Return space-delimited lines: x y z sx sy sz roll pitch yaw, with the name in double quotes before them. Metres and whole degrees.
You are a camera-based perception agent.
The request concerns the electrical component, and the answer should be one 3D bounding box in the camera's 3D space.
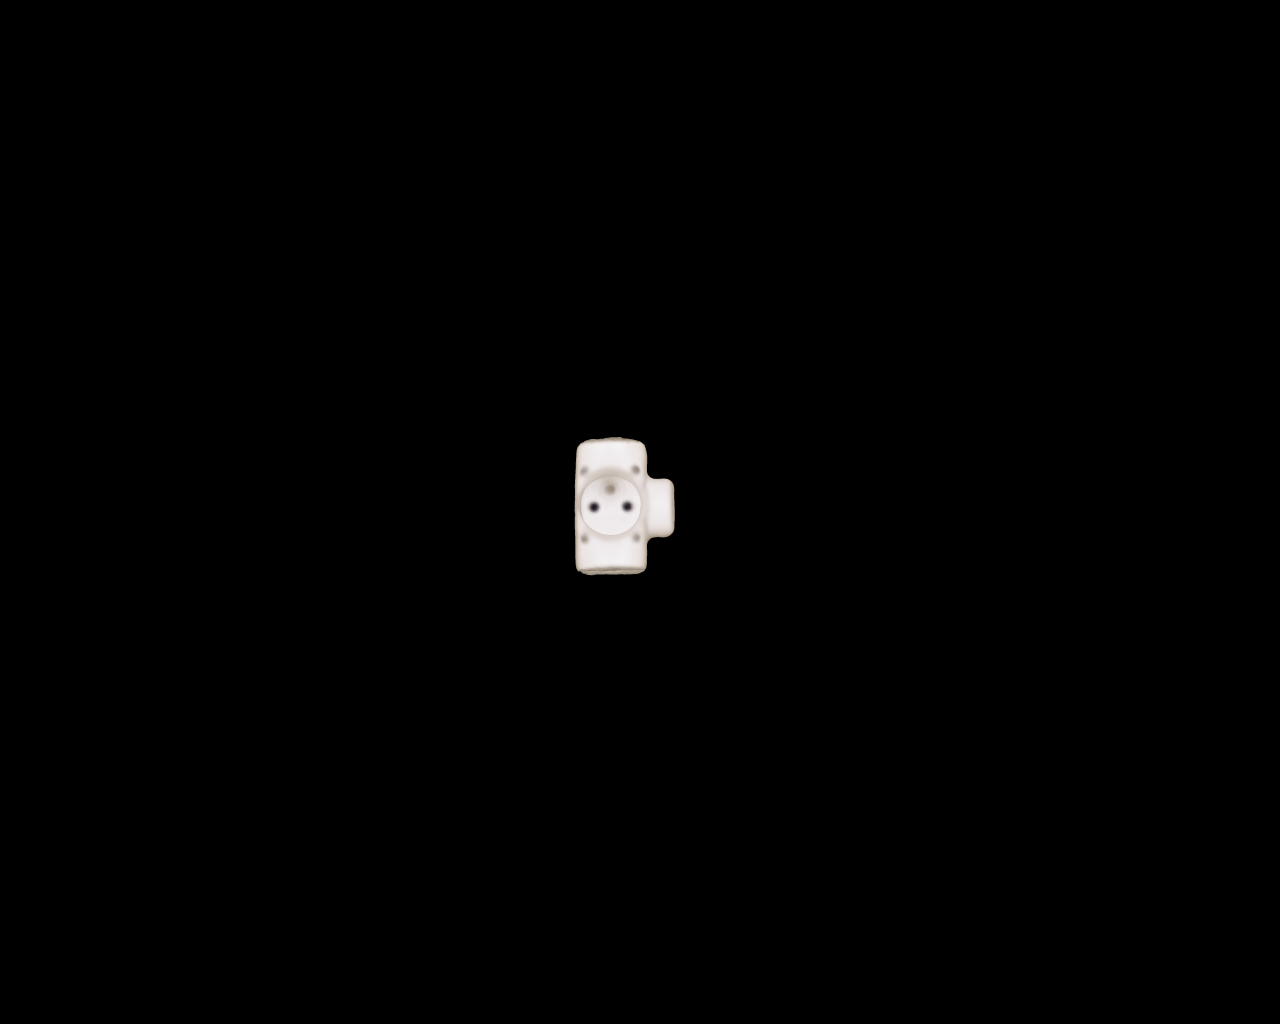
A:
"electrical component" 0.001 -0.003 0.650 0.079 0.077 0.044 0 -7 0
